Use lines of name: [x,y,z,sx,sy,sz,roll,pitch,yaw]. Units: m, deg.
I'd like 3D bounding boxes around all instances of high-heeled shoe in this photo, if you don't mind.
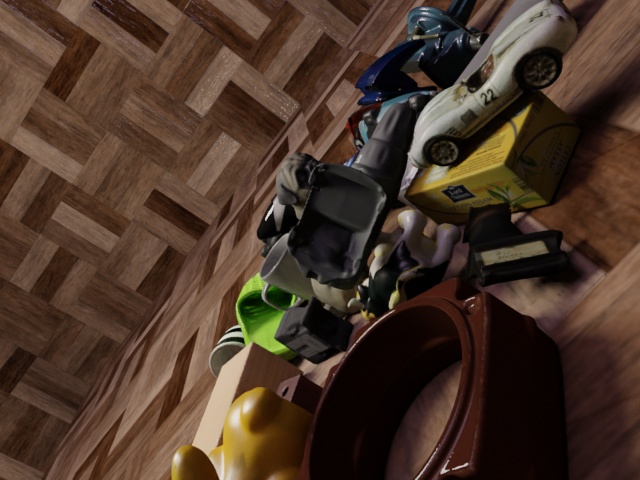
high-heeled shoe: [0.025,-0.044,0.815,0.249,0.086,0.145,-41,56,7]

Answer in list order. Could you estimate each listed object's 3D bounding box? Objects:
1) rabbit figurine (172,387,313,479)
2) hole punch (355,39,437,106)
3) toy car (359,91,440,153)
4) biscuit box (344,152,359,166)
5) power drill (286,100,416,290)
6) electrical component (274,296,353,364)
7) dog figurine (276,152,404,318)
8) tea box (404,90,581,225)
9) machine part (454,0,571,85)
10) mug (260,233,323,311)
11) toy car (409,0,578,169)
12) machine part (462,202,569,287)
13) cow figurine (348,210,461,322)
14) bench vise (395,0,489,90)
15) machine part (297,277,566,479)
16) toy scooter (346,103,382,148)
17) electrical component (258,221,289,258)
rabbit figurine: [-0.060,0.228,0.471,0.173,0.122,0.162,-61,-24,-24]
hole punch: [0.119,-0.273,0.891,0.116,0.092,0.142,-16,18,-9]
toy car: [0.145,-0.177,0.815,0.162,0.109,0.103,-19,18,50]
biscuit box: [0.043,-0.058,0.925,0.059,0.063,0.203,-32,27,54]
power drill: [0.039,-0.046,0.574,0.207,0.086,0.231,-53,-15,-76]
electrical component: [-0.021,0.126,0.721,0.119,0.074,0.048,-32,27,45]
dog figurine: [-0.002,-0.003,0.720,0.121,0.190,0.172,-23,37,61]
tea box: [0.178,-0.079,0.580,0.098,0.068,0.170,-60,18,-17]
machine part: [0.238,-0.226,0.688,0.243,0.079,0.079,-55,16,5]
mug: [-0.033,0.061,0.825,0.109,0.107,0.081,-63,17,-15]
toy car: [0.162,-0.147,0.538,0.201,0.056,0.073,-41,21,36]
machine part: [0.163,0.003,0.478,0.084,0.039,0.139,-18,18,8]
cow figurine: [0.080,0.051,0.575,0.098,0.068,0.167,-64,2,-39]
bench vise: [0.233,-0.384,0.948,0.240,0.129,0.224,-61,20,-6]
machine part: [0.074,0.141,0.410,0.201,0.087,0.201,-38,25,44]
toy scooter: [0.103,-0.204,0.969,0.135,0.075,0.184,-11,30,21]
electrical component: [-0.041,-0.004,0.928,0.058,0.134,0.115,-39,25,44]
